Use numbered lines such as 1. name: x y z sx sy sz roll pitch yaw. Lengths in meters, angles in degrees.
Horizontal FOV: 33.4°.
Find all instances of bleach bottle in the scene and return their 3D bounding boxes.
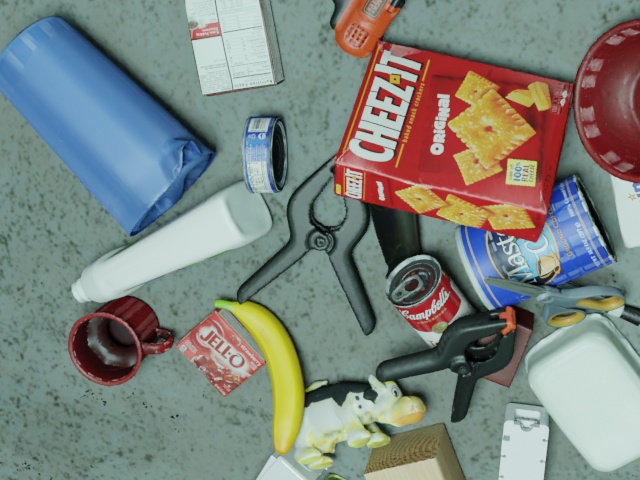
1. bleach bottle: -0.183 0.014 1.241 0.251 0.102 0.068 -24 94 25

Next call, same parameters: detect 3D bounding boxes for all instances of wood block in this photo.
1. wood block: 0.135 0.334 1.258 0.091 0.090 0.206 -18 102 18

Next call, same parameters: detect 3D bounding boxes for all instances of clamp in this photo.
1. clamp: -0.008 0.001 1.216 0.164 0.036 0.210 7 106 3
2. clamp: 0.158 0.136 1.157 0.120 0.039 0.172 35 128 -27

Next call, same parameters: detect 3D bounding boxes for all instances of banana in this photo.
1. banana: -0.057 0.149 1.248 0.069 0.037 0.198 -23 76 -9

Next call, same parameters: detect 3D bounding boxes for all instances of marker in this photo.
1. marker: 0.302 0.066 1.175 0.121 0.020 0.020 22 110 6

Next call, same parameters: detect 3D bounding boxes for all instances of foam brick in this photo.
1. foam brick: 0.203 0.114 1.196 0.051 0.053 0.078 20 111 7

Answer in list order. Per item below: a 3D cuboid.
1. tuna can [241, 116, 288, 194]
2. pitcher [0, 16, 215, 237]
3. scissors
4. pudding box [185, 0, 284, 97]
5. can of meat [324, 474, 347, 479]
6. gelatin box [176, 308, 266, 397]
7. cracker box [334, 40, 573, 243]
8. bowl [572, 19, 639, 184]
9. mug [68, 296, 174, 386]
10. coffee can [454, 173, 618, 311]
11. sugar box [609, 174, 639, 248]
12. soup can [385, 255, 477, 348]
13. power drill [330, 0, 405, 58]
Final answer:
1. tuna can: -0.060 -0.094 1.176 0.034 0.086 0.086 0 106 11
2. pitcher: -0.249 -0.125 1.197 0.243 0.145 0.149 45 97 1
3. scissors: 0.229 0.065 1.113 0.201 0.016 0.096 5 150 -27
4. pudding box: -0.094 -0.220 1.172 0.090 0.039 0.113 -6 107 14
5. can of meat: 0.031 0.347 1.304 0.102 0.057 0.084 27 108 4
6. gelatin box: -0.117 0.134 1.287 0.073 0.030 0.089 -41 94 20
7. cracker box: 0.137 -0.104 1.087 0.214 0.164 0.072 15 153 8
8. bowl: 0.333 -0.139 1.065 0.162 0.055 0.162 15 109 50
9. mug: -0.232 0.118 1.281 0.117 0.081 0.093 1 107 13
10. coffee can: 0.228 0.005 1.130 0.140 0.102 0.103 -25 99 18
11. sugar box: 0.395 -0.053 1.105 0.176 0.048 0.093 -12 104 15
12. soup can: 0.125 0.073 1.171 0.069 0.068 0.102 -26 131 19
13. power drill: 0.019 -0.309 1.108 0.187 0.057 0.185 33 111 2
